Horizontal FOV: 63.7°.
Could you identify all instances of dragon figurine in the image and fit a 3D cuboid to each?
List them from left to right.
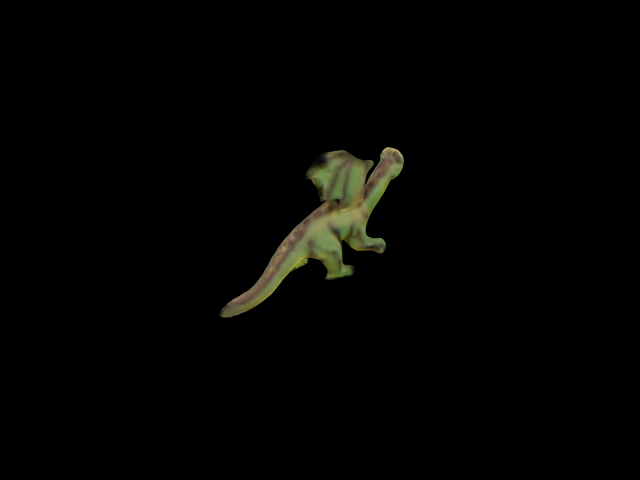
[{"bbox_3d":[0.003,-0.043,0.850,0.415,0.237,0.123,-31,48,-32],"label":"dragon figurine"}]
